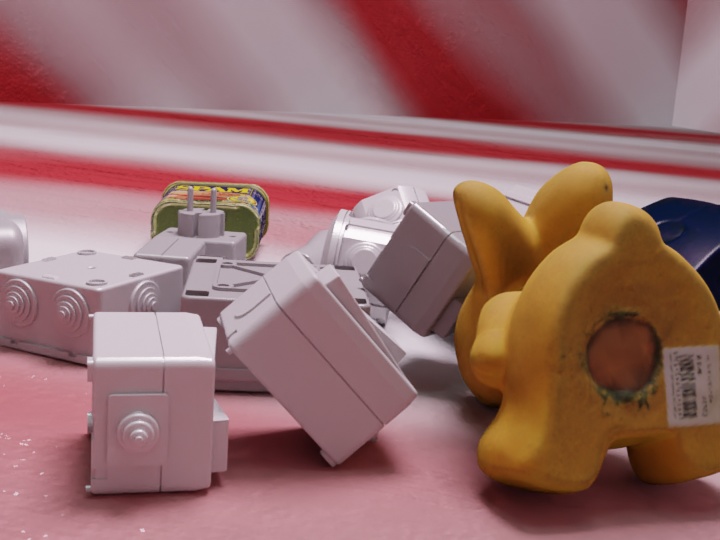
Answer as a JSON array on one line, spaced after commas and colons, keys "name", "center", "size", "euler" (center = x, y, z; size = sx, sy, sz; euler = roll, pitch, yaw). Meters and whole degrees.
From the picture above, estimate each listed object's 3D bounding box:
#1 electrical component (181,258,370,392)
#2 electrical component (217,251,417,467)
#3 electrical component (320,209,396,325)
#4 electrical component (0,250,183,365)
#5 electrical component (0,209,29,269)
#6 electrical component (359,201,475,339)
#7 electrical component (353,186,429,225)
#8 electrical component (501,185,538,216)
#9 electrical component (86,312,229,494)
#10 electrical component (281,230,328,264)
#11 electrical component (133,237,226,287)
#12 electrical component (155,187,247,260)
[{"name": "electrical component", "center": [-0.052, 0.031, 0.649], "size": [0.109, 0.056, 0.108], "euler": [3, 12, -5]}, {"name": "electrical component", "center": [-0.015, 0.044, 0.524], "size": [0.061, 0.096, 0.061], "euler": [-40, 17, -1]}, {"name": "electrical component", "center": [0.000, 0.000, 0.760], "size": [0.051, 0.080, 0.080], "euler": [10, 13, 4]}, {"name": "electrical component", "center": [-0.169, 0.021, 0.678], "size": [0.100, 0.048, 0.100], "euler": [9, 14, 26]}, {"name": "electrical component", "center": [-0.277, -0.013, 0.788], "size": [0.059, 0.053, 0.095], "euler": [-2, 13, -24]}, {"name": "electrical component", "center": [0.058, -0.001, 0.653], "size": [0.061, 0.061, 0.096], "euler": [42, 23, 21]}, {"name": "electrical component", "center": [0.031, -0.023, 0.854], "size": [0.080, 0.080, 0.051], "euler": [0, 49, -19]}, {"name": "electrical component", "center": [0.138, -0.016, 0.839], "size": [0.057, 0.078, 0.113], "euler": [-37, 21, -8]}, {"name": "electrical component", "center": [-0.093, 0.060, 0.489], "size": [0.061, 0.061, 0.096], "euler": [1, 12, -14]}, {"name": "electrical component", "center": [-0.037, -0.004, 0.860], "size": [0.044, 0.044, 0.065], "euler": [9, 18, 23]}, {"name": "electrical component", "center": [-0.116, 0.007, 0.761], "size": [0.077, 0.047, 0.065], "euler": [4, 12, 1]}, {"name": "electrical component", "center": [-0.126, -0.028, 0.853], "size": [0.066, 0.076, 0.047], "euler": [4, 12, 5]}]
